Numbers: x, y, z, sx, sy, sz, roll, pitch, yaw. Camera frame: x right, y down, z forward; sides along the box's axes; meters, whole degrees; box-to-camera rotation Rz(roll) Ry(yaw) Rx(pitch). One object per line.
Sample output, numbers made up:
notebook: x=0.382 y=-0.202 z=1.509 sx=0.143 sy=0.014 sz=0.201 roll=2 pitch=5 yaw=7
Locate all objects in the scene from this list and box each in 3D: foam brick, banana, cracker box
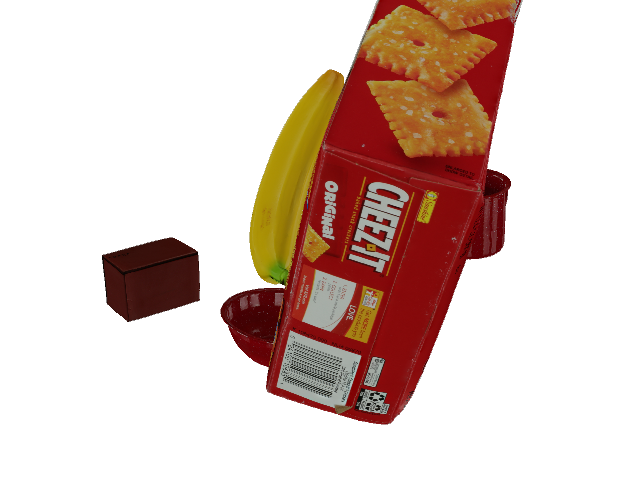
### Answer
foam brick: x=-0.160 y=0.035 z=1.010 sx=0.078 sy=0.051 sz=0.053 roll=-16 pitch=25 yaw=-30
banana: x=-0.020 y=-0.042 z=0.830 sx=0.037 sy=0.197 sz=0.070 roll=32 pitch=-34 yaw=-33
cracker box: x=0.044 y=-0.043 z=0.520 sx=0.072 sy=0.164 sz=0.213 roll=17 pitch=46 yaw=4

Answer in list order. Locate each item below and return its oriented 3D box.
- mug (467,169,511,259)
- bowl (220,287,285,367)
mug: x=0.181 y=-0.035 z=1.246 sx=0.093 sy=0.081 sz=0.117 roll=18 pitch=33 yaw=37
bowl: x=-0.047 y=0.117 z=1.346 sx=0.162 sy=0.055 sz=0.162 roll=5 pitch=22 yaw=-2
